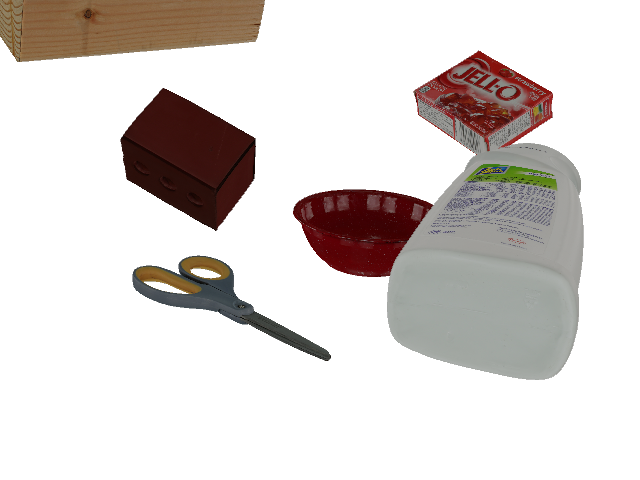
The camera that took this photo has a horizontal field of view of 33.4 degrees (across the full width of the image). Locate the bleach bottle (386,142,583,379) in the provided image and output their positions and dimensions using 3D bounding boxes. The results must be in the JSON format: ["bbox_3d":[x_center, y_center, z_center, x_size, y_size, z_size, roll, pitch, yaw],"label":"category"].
[{"bbox_3d":[0.121,-0.008,0.650,0.103,0.068,0.250,11,25,17],"label":"bleach bottle"}]

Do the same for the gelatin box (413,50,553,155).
[{"bbox_3d":[0.132,-0.112,0.867,0.073,0.030,0.089,-33,48,-18],"label":"gelatin box"}]

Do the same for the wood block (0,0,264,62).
[{"bbox_3d":[-0.152,-0.209,0.850,0.205,0.091,0.090,-11,44,-32],"label":"wood block"}]

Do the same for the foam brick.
[{"bbox_3d":[-0.089,-0.055,0.725,0.078,0.051,0.053,29,-27,11],"label":"foam brick"}]

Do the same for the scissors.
[{"bbox_3d":[-0.064,0.051,0.900,0.202,0.016,0.096,16,25,21],"label":"scissors"}]

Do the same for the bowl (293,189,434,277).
[{"bbox_3d":[0.051,-0.004,1.116,0.162,0.055,0.162,3,20,-1],"label":"bowl"}]
